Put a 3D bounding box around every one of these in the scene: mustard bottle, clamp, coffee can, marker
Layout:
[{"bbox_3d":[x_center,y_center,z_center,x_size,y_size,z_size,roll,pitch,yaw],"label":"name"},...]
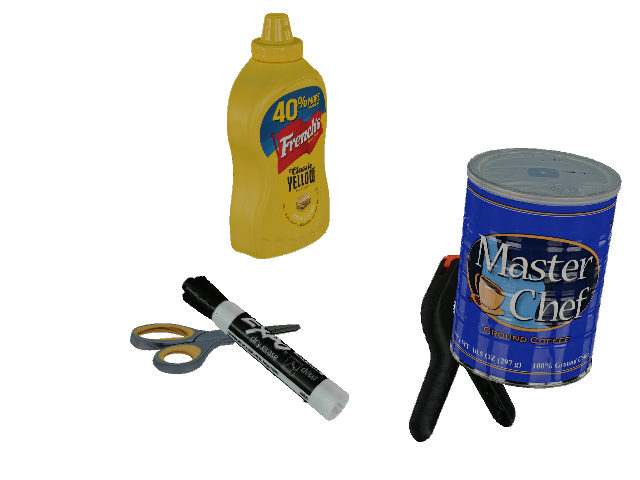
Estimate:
[{"bbox_3d":[-0.034,-0.087,0.865,0.058,0.192,0.096,19,30,39],"label":"mustard bottle"},{"bbox_3d":[0.120,0.101,0.975,0.120,0.171,0.039,-13,2,-40],"label":"clamp"},{"bbox_3d":[0.148,0.017,0.746,0.103,0.140,0.103,2,22,-1],"label":"coffee can"},{"bbox_3d":[-0.034,0.059,0.613,0.121,0.020,0.020,37,15,22],"label":"marker"}]

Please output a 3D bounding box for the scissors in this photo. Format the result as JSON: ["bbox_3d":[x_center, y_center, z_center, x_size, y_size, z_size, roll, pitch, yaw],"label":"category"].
[{"bbox_3d":[-0.108,0.117,1.182,0.201,0.016,0.096,3,27,-17],"label":"scissors"}]
